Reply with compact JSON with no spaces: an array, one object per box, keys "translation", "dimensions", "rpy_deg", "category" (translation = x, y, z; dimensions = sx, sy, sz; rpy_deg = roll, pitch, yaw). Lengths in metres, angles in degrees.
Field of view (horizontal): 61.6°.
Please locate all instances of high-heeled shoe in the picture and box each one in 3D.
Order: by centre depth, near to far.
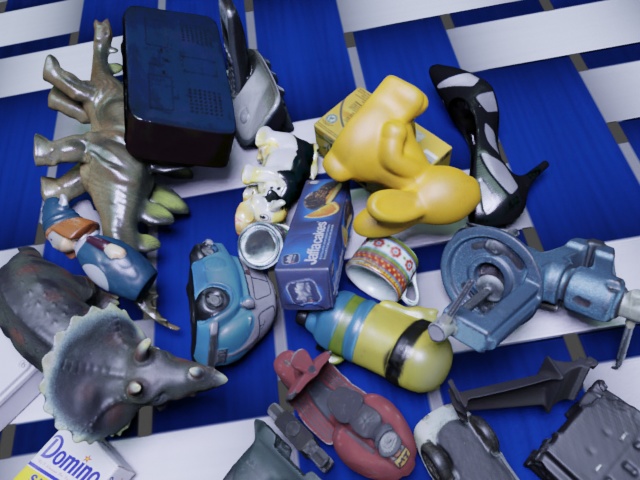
[{"translation":[0.189,-0.127,0.719],"dimensions":[0.145,0.086,0.249],"rpy_deg":[-34,66,-13],"category":"high-heeled shoe"}]

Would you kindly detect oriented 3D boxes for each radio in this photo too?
[{"translation":[-0.192,-0.206,0.713],"dimensions":[0.131,0.073,0.230],"rpy_deg":[0,55,-24],"category":"radio"}]

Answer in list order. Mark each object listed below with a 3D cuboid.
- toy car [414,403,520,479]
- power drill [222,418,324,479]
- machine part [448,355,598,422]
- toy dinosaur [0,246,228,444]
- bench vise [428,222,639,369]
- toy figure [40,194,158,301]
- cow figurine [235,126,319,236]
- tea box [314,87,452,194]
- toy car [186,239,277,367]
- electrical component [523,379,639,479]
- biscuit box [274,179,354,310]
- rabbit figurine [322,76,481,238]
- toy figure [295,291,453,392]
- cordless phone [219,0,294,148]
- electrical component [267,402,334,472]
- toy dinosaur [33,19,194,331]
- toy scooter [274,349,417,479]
[{"translation":[0.169,0.253,0.517],"dimensions":[0.073,0.056,0.202],"rpy_deg":[-26,60,-16],"category":"toy car"},{"translation":[-0.076,0.298,0.517],"dimensions":[0.232,0.085,0.207],"rpy_deg":[38,78,28],"category":"power drill"},{"translation":[0.197,0.148,0.531],"dimensions":[0.139,0.084,0.039],"rpy_deg":[-8,53,-3],"category":"machine part"},{"translation":[-0.291,0.088,0.598],"dimensions":[0.405,0.192,0.131],"rpy_deg":[32,66,22],"category":"toy dinosaur"},{"translation":[0.208,0.059,0.566],"dimensions":[0.224,0.128,0.240],"rpy_deg":[34,39,32],"category":"bench vise"},{"translation":[-0.257,0.008,0.608],"dimensions":[0.154,0.064,0.058],"rpy_deg":[36,25,0],"category":"toy figure"},{"translation":[-0.058,-0.072,0.734],"dimensions":[0.098,0.068,0.167],"rpy_deg":[12,62,2],"category":"cow figurine"},{"translation":[0.084,-0.124,0.740],"dimensions":[0.098,0.068,0.170],"rpy_deg":[-40,64,-16],"category":"tea box"},{"translation":[-0.104,0.076,0.641],"dimensions":[0.103,0.109,0.162],"rpy_deg":[2,40,-18],"category":"toy car"},{"translation":[0.288,0.222,0.517],"dimensions":[0.115,0.058,0.134],"rpy_deg":[-43,63,-14],"category":"electrical component"},{"translation":[-0.001,-0.002,0.640],"dimensions":[0.063,0.059,0.203],"rpy_deg":[-1,34,11],"category":"biscuit box"},{"translation":[0.100,-0.077,0.613],"dimensions":[0.173,0.122,0.162],"rpy_deg":[38,68,4],"category":"rabbit figurine"},{"translation":[0.057,0.109,0.598],"dimensions":[0.180,0.082,0.089],"rpy_deg":[20,35,16],"category":"toy figure"},{"translation":[-0.101,-0.240,0.769],"dimensions":[0.089,0.184,0.147],"rpy_deg":[-19,59,-9],"category":"cordless phone"},{"translation":[-0.024,0.204,0.566],"dimensions":[0.021,0.063,0.094],"rpy_deg":[-43,62,-16],"category":"electrical component"},{"translation":[-0.269,-0.104,0.717],"dimensions":[0.198,0.105,0.471],"rpy_deg":[-3,70,-17],"category":"toy dinosaur"},{"translation":[0.019,0.165,0.543],"dimensions":[0.184,0.135,0.075],"rpy_deg":[35,68,23],"category":"toy scooter"}]
